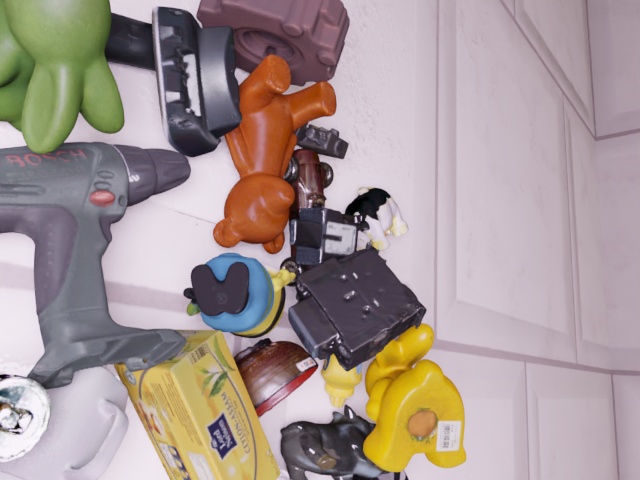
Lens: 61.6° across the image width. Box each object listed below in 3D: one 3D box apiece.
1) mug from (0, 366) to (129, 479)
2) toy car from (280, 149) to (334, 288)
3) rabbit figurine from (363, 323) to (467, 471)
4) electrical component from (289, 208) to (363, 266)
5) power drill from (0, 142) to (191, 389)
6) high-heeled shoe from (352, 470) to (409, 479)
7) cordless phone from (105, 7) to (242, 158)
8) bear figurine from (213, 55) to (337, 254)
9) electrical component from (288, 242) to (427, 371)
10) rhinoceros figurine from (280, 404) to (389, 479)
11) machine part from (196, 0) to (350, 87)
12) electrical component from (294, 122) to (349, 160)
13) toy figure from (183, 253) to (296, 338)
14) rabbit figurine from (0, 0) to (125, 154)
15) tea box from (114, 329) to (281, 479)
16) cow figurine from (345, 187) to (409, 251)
[{"bbox_3d":[-0.197,0.151,0.427,0.080,0.110,0.107,52,35,-28],"label":"mug"},{"bbox_3d":[-0.013,-0.024,0.724,0.089,0.053,0.202,6,78,-54],"label":"toy car"},{"bbox_3d":[0.098,0.189,0.684,0.122,0.173,0.162,-7,94,-9],"label":"rabbit figurine"},{"bbox_3d":[-0.001,-0.002,0.662,0.119,0.048,0.074,3,89,-43],"label":"electrical component"},{"bbox_3d":[-0.180,0.006,0.449,0.232,0.086,0.207,-5,71,-47],"label":"power drill"},{"bbox_3d":[0.060,0.383,0.696,0.145,0.086,0.249,35,36,-20],"label":"high-heeled shoe"},{"bbox_3d":[-0.178,-0.163,0.531,0.184,0.089,0.146,-1,82,-41],"label":"cordless phone"},{"bbox_3d":[-0.057,-0.088,0.621,0.120,0.132,0.196,15,66,-45],"label":"bear figurine"},{"bbox_3d":[0.034,0.077,0.610,0.134,0.115,0.058,-27,148,-21],"label":"electrical component"},{"bbox_3d":[0.033,0.269,0.696,0.190,0.112,0.073,11,112,-35],"label":"rhinoceros figurine"},{"bbox_3d":[-0.054,-0.235,0.609,0.179,0.180,0.056,24,80,-47],"label":"machine part"},{"bbox_3d":[-0.003,-0.145,0.744,0.102,0.078,0.045,16,91,-50],"label":"electrical component"},{"bbox_3d":[-0.084,0.060,0.556,0.180,0.082,0.089,46,66,-83],"label":"toy figure"},{"bbox_3d":[-0.216,-0.144,0.393,0.121,0.170,0.159,-37,112,-47],"label":"rabbit figurine"},{"bbox_3d":[-0.117,0.175,0.523,0.068,0.098,0.169,-35,113,-48],"label":"tea box"},{"bbox_3d":[0.065,-0.026,0.806,0.167,0.068,0.098,-32,103,-54],"label":"cow figurine"}]
